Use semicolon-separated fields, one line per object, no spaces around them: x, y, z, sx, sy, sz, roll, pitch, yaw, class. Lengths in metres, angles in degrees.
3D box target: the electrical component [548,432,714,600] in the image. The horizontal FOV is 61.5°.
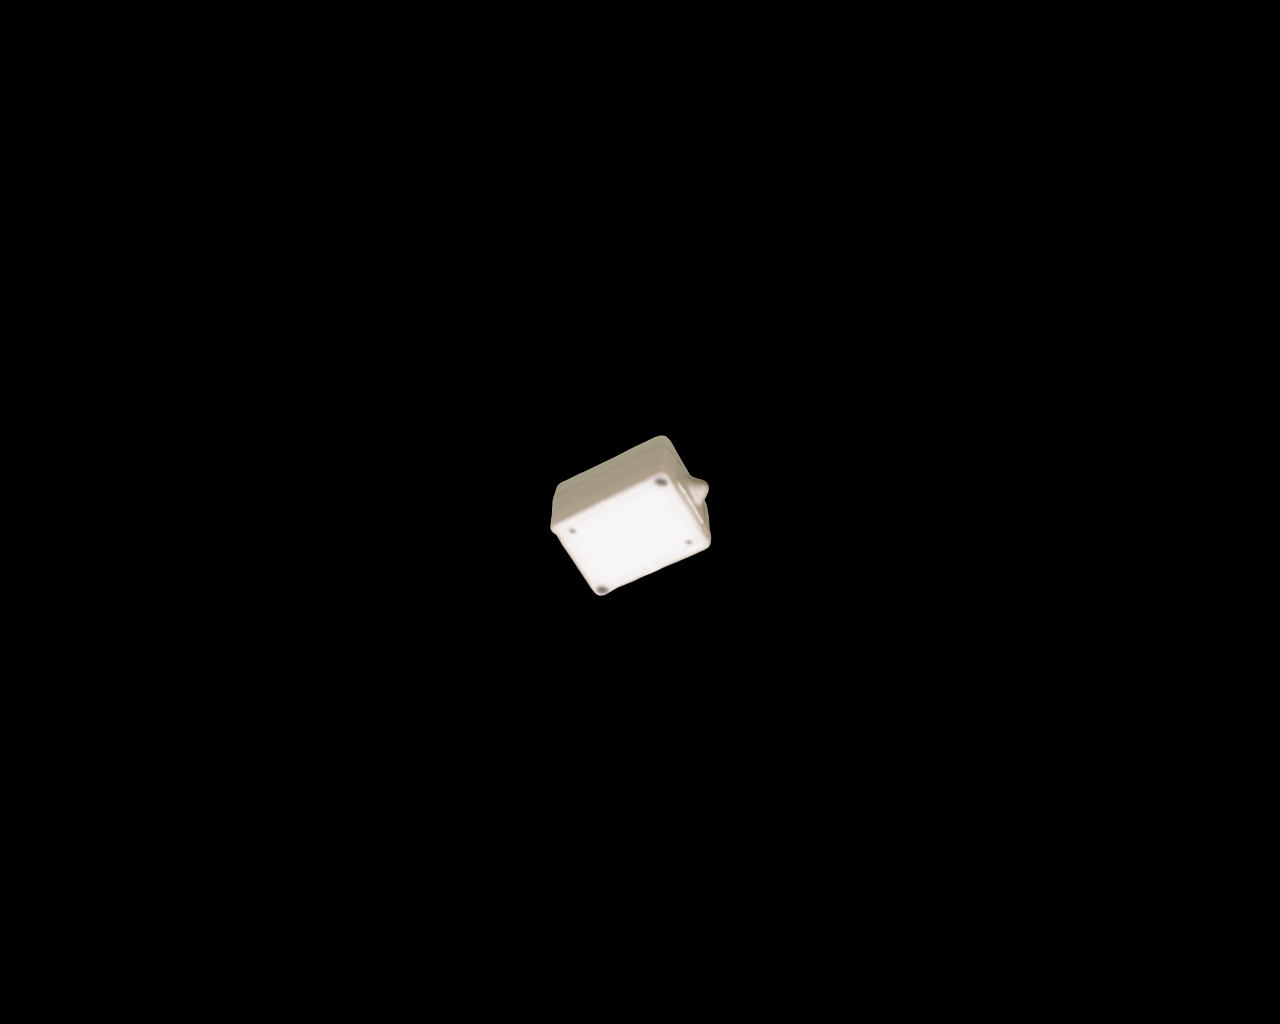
0.001;-0.003;0.650;0.096;0.061;0.061;-25;27;14;electrical component
